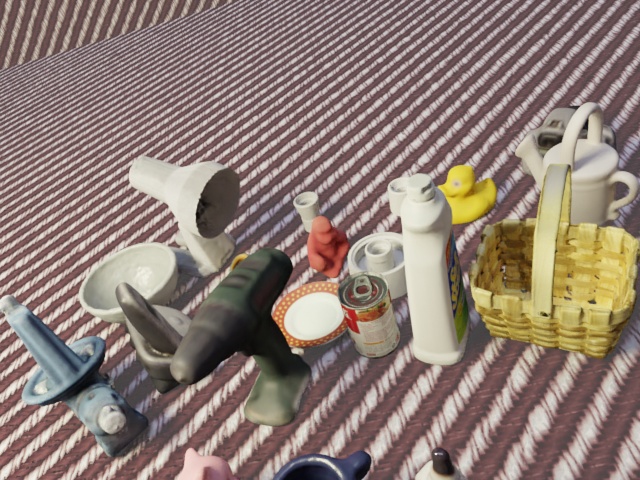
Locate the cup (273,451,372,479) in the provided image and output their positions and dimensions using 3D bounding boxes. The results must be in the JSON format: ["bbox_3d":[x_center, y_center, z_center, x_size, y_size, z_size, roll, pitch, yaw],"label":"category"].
[{"bbox_3d":[0.010,0.272,0.582,0.118,0.095,0.091,-33,40,-19],"label":"cup"}]

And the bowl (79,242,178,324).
[{"bbox_3d":[-0.305,0.083,0.954,0.167,0.075,0.167,-11,38,9],"label":"bowl"}]

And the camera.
[{"bbox_3d":[0.426,-0.175,0.959,0.142,0.101,0.137,15,48,35],"label":"camera"}]

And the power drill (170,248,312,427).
[{"bbox_3d":[-0.081,0.130,0.699,0.075,0.209,0.230,0,41,22],"label":"power drill"}]

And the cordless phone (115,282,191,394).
[{"bbox_3d":[-0.235,0.110,0.804,0.094,0.185,0.147,-32,40,-17],"label":"cordless phone"}]

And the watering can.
[{"bbox_3d":[0.364,-0.104,0.820,0.172,0.194,0.101,7,44,28],"label":"watering can"}]

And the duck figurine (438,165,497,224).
[{"bbox_3d":[0.237,-0.084,0.934,0.104,0.086,0.077,-23,38,-7],"label":"duck figurine"}]

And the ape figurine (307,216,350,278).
[{"bbox_3d":[0.008,0.003,0.914,0.078,0.092,0.076,-29,39,-14],"label":"ape figurine"}]

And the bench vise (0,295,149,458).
[{"bbox_3d":[-0.314,0.164,0.741,0.206,0.220,0.122,6,44,28],"label":"bench vise"}]

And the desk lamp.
[{"bbox_3d":[-0.219,-0.042,0.960,0.202,0.214,0.118,10,46,31],"label":"desk lamp"}]

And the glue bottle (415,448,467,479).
[{"bbox_3d":[0.117,0.236,0.519,0.037,0.173,0.077,-39,42,-24],"label":"glue bottle"}]

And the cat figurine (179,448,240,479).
[{"bbox_3d":[-0.115,0.285,0.596,0.067,0.118,0.127,-13,38,7],"label":"cat figurine"}]
